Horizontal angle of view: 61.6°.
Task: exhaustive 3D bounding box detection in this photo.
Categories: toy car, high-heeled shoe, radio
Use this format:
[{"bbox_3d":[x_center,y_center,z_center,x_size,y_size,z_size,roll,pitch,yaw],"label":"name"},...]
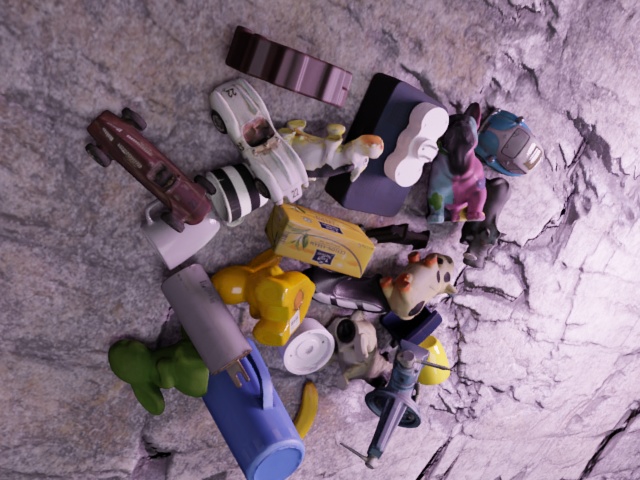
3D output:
[{"bbox_3d":[-0.090,-0.144,0.802,0.073,0.056,0.201,-37,98,-28],"label":"toy car"},{"bbox_3d":[0.048,0.110,1.066,0.145,0.086,0.248,-16,150,21],"label":"high-heeled shoe"},{"bbox_3d":[0.376,-0.173,1.044,0.161,0.103,0.109,30,101,-34],"label":"toy car"},{"bbox_3d":[0.116,-0.157,0.938,0.131,0.073,0.229,13,111,-33],"label":"radio"},{"bbox_3d":[-0.237,-0.099,0.764,0.202,0.053,0.089,46,74,-22],"label":"toy car"}]

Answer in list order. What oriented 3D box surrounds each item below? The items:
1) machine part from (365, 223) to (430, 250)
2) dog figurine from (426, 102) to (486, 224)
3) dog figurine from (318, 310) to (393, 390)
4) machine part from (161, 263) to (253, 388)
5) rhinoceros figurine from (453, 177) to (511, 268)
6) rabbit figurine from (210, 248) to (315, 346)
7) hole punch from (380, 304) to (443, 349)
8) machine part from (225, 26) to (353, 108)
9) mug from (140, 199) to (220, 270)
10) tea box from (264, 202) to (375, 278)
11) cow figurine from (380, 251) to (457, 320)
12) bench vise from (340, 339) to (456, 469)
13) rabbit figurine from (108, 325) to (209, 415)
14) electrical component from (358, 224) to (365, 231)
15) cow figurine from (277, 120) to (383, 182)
[{"bbox_3d":[0.161,-0.007,1.050,0.139,0.084,0.039,11,70,-42],"label":"machine part"},{"bbox_3d":[0.252,-0.139,0.998,0.109,0.191,0.219,0,94,13],"label":"dog figurine"},{"bbox_3d":[0.101,0.230,1.145,0.190,0.121,0.172,10,115,-47],"label":"dog figurine"},{"bbox_3d":[-0.183,0.126,0.867,0.079,0.243,0.079,-31,170,-6],"label":"machine part"},{"bbox_3d":[0.335,-0.037,1.094,0.073,0.112,0.190,8,105,-33],"label":"rhinoceros figurine"},{"bbox_3d":[-0.105,0.078,0.918,0.162,0.173,0.121,-56,147,-50],"label":"rabbit figurine"},{"bbox_3d":[0.210,0.188,1.173,0.142,0.092,0.115,-45,131,-3],"label":"hole punch"},{"bbox_3d":[-0.042,-0.240,0.750,0.179,0.180,0.056,12,109,-32],"label":"machine part"},{"bbox_3d":[-0.219,-0.025,0.841,0.107,0.081,0.109,-33,120,-20],"label":"mug"},{"bbox_3d":[-0.002,-0.003,0.932,0.169,0.098,0.068,18,108,-25],"label":"tea box"},{"bbox_3d":[0.212,0.090,1.094,0.195,0.086,0.127,-37,123,-36],"label":"cow figurine"},{"bbox_3d":[0.146,0.324,1.050,0.240,0.129,0.223,-57,170,-35],"label":"bench vise"},{"bbox_3d":[-0.279,0.215,0.939,0.170,0.121,0.159,7,121,-10],"label":"rabbit figurine"},{"bbox_3d":[0.051,0.010,1.028,0.094,0.021,0.063,-33,127,-8],"label":"electrical component"},{"bbox_3d":[0.016,-0.132,0.858,0.168,0.068,0.098,11,126,13],"label":"cow figurine"}]
